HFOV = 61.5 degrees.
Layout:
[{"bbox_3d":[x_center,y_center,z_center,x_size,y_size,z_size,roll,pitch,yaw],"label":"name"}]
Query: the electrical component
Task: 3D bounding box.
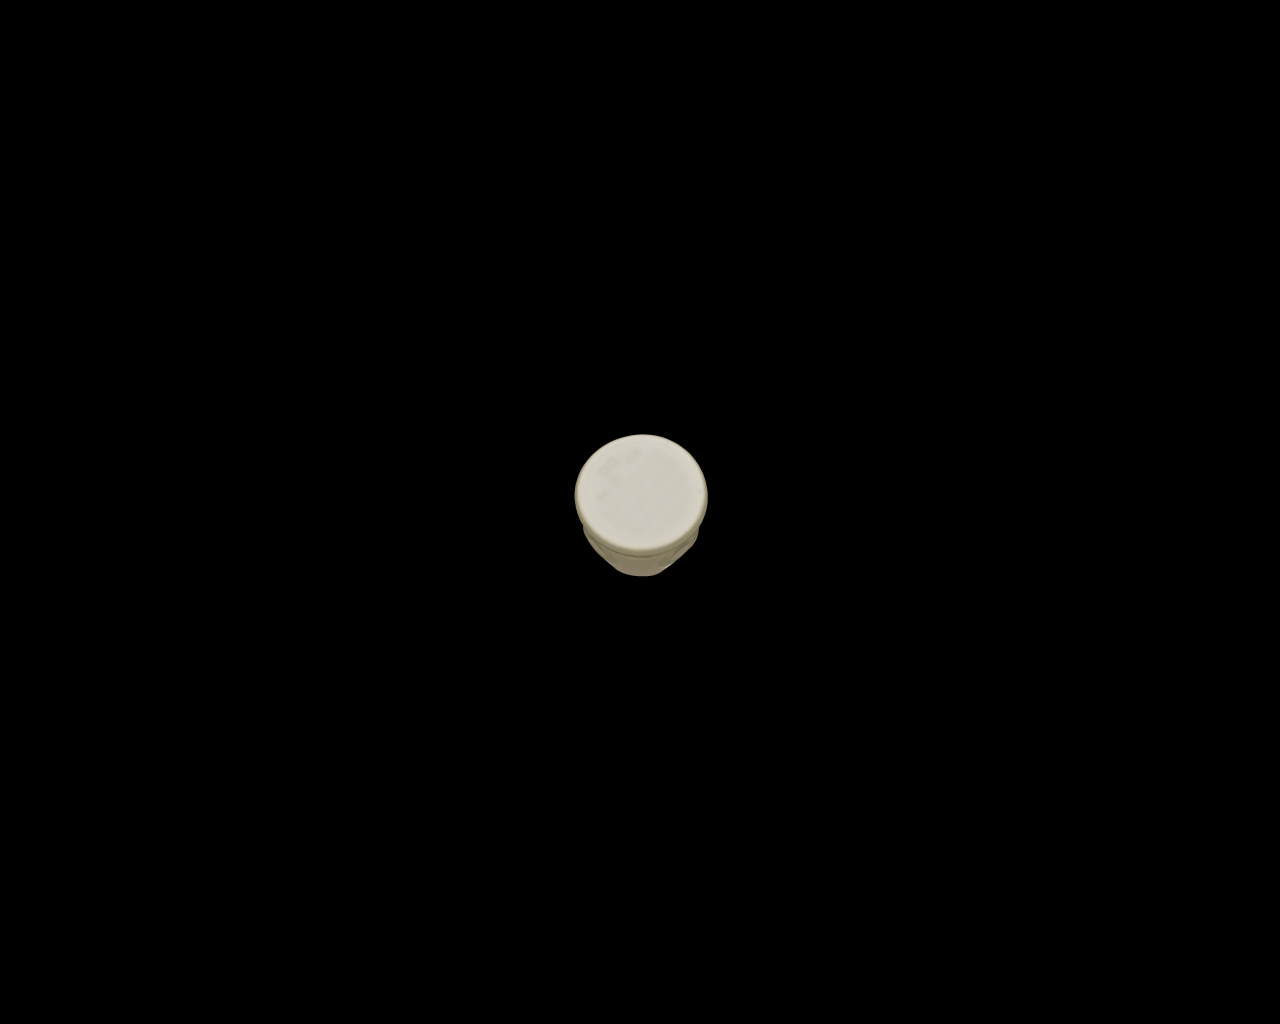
[{"bbox_3d":[0.001,-0.003,0.650,0.080,0.080,0.051,0,-25,0],"label":"electrical component"}]
